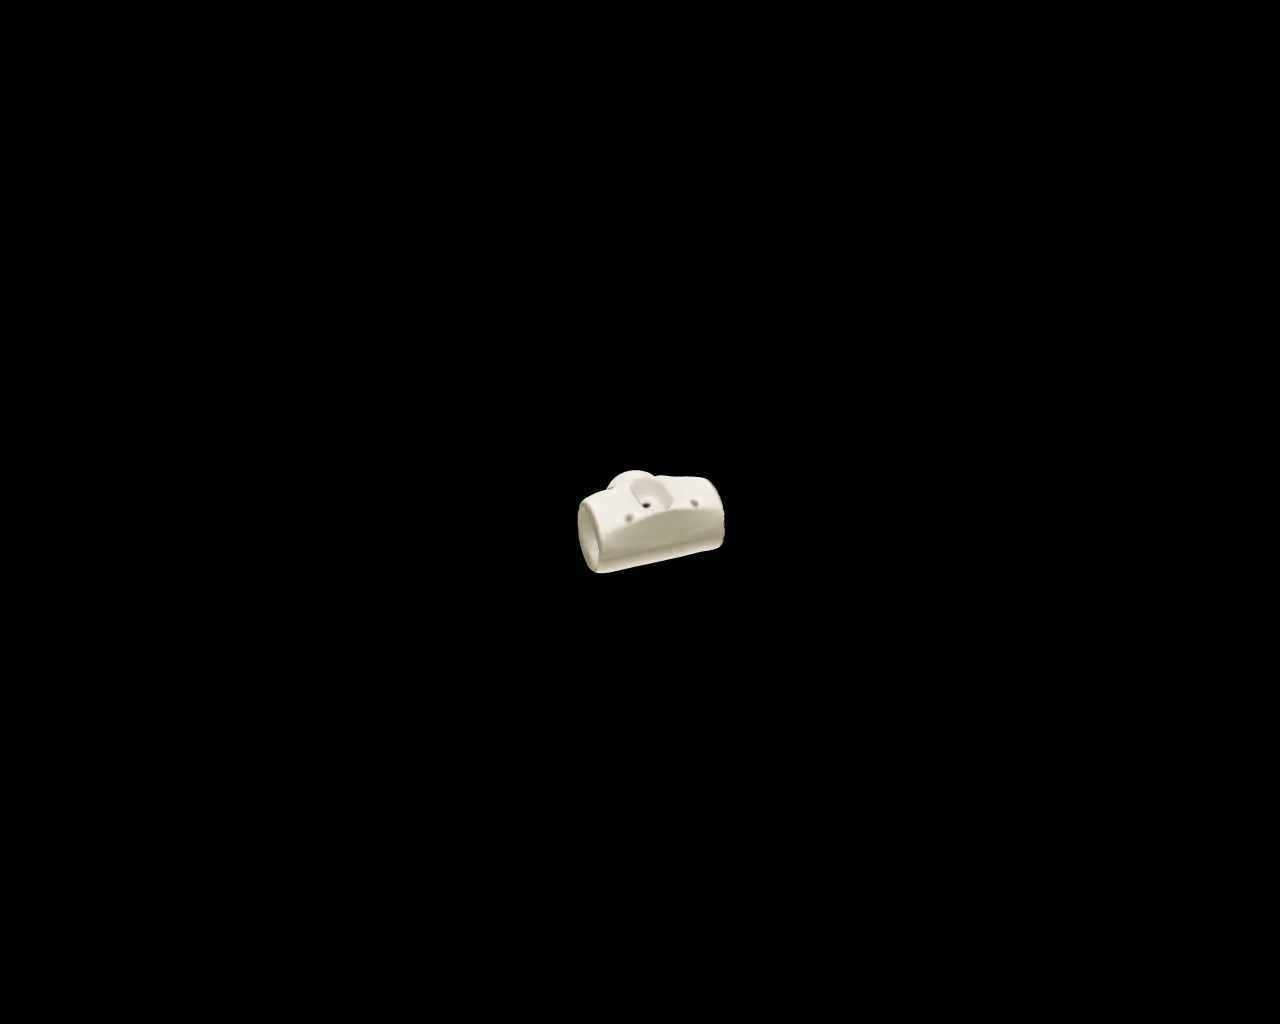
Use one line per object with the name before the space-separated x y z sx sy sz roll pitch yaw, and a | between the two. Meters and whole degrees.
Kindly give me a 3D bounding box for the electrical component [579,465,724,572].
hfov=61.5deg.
electrical component | 0.001 -0.003 0.650 0.077 0.043 0.079 -11 36 -16
